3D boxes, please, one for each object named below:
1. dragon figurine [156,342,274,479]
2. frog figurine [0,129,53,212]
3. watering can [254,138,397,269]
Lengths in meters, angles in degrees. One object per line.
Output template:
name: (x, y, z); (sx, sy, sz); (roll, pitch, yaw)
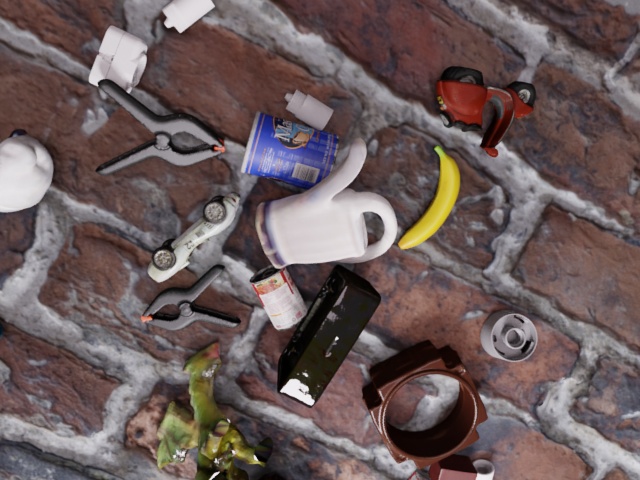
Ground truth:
dragon figurine: (-0.209, 0.391, 0.899); (0.243, 0.412, 0.122); (5, -6, 45)
frog figurine: (-0.490, -0.098, 0.784); (0.137, 0.121, 0.161); (-38, 15, 4)
watering can: (0.002, -0.040, 0.803); (0.224, 0.106, 0.341); (-8, -29, 10)
